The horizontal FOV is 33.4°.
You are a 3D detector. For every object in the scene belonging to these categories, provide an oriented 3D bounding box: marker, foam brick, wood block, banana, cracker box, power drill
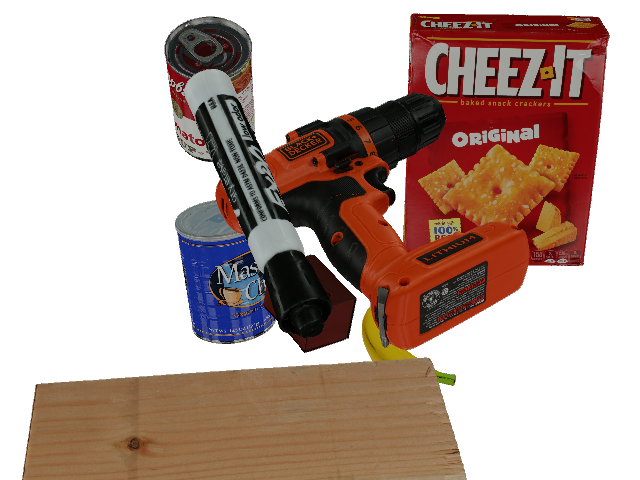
[{"bbox_3d":[-0.023,-0.015,0.377,0.020,0.121,0.020,-16,-37,-13],"label":"marker"},{"bbox_3d":[-0.011,0.058,1.007,0.052,0.051,0.078,-15,41,-31],"label":"foam brick"},{"bbox_3d":[-0.039,0.126,0.545,0.206,0.090,0.091,-3,36,-6],"label":"wood block"},{"bbox_3d":[0.083,0.119,1.223,0.069,0.037,0.198,7,23,-23],"label":"banana"},{"bbox_3d":[0.156,-0.084,0.932,0.164,0.214,0.072,2,25,3],"label":"cracker box"},{"bbox_3d":[0.049,-0.022,0.706,0.184,0.057,0.188,-28,44,-21],"label":"power drill"}]

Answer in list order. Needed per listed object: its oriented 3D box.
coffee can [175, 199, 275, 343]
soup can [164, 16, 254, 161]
[{"bbox_3d":[-0.110,0.035,1.253,0.103,0.140,0.103,-5,26,2],"label":"coffee can"},{"bbox_3d":[-0.088,-0.120,0.863,0.068,0.068,0.102,0,-35,-2],"label":"soup can"}]
